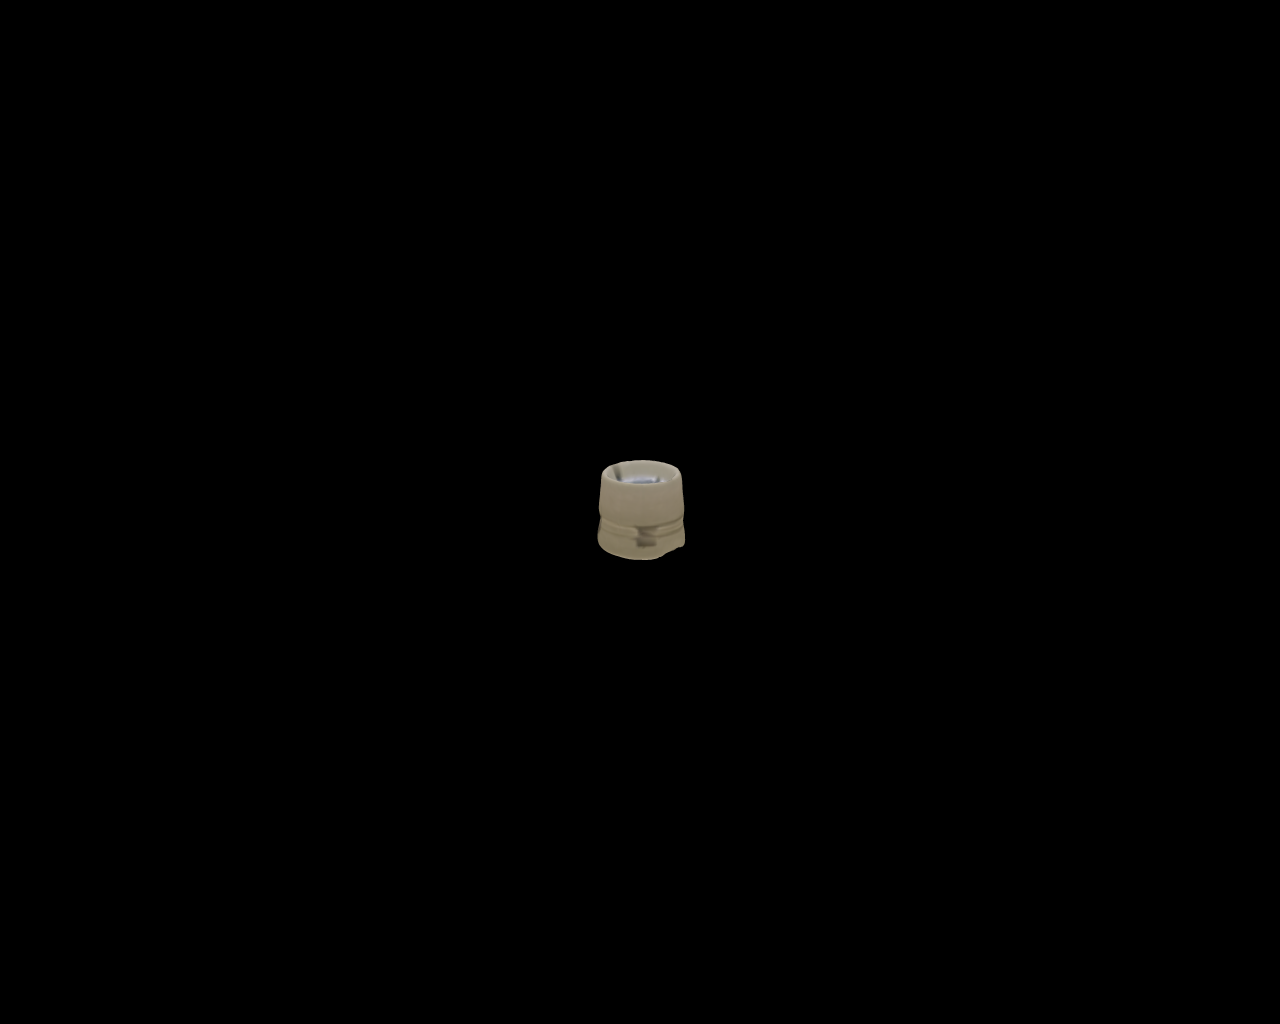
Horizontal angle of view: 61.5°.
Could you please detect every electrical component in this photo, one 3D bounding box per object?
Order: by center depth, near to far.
[{"bbox_3d":[0.001,-0.003,0.650,0.055,0.047,0.055,0,20,0],"label":"electrical component"}]
